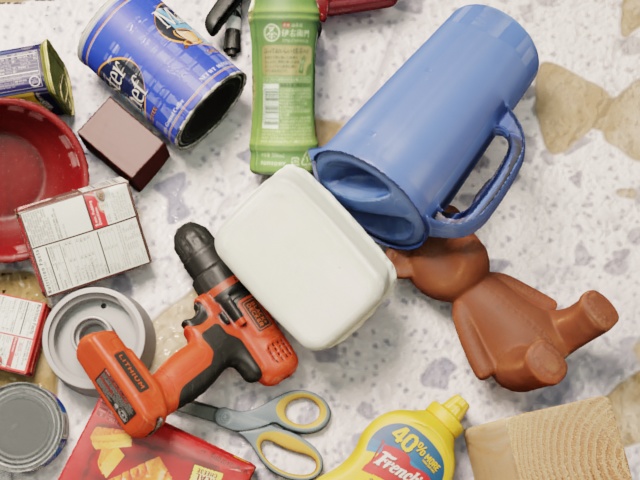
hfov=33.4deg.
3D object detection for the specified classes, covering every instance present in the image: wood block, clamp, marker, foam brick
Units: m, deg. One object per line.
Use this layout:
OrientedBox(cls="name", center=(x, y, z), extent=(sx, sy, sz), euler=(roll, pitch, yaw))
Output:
OrientedBox(cls="wood block", center=(0.197, 0.198, 0.953), extent=(0.090, 0.206, 0.090), euler=(-12, 78, -4))
OrientedBox(cls="clamp", center=(-0.067, -0.284, 1.121), extent=(0.120, 0.039, 0.171), euler=(-5, 74, -12))
OrientedBox(cls="marker", center=(-0.092, -0.254, 1.139), extent=(0.020, 0.020, 0.121), euler=(1, 78, -1))
OrientedBox(cls="foam brick", center=(-0.198, -0.097, 1.086), extent=(0.078, 0.053, 0.051), euler=(40, 79, 6))

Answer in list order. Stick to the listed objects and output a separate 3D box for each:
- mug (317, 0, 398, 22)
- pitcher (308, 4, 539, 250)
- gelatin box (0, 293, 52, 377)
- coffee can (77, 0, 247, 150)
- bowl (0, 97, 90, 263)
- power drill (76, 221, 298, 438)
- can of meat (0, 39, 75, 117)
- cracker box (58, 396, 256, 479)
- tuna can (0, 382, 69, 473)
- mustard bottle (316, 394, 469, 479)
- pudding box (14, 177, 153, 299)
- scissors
OrientedBox(cls="mug", center=(0.033, -0.287, 1.122), extent=(0.081, 0.093, 0.117), euler=(-10, 43, -9))
OrientedBox(cls="pitcher", center=(0.120, -0.113, 1.043), extent=(0.149, 0.145, 0.242), euler=(45, 67, -14))
OrientedBox(cls="gelatin box", center=(-0.318, 0.090, 1.054), extent=(0.089, 0.030, 0.073), euler=(12, 77, 1))
OrientedBox(cls="coffee can", center=(-0.159, -0.174, 1.078), extent=(0.140, 0.103, 0.102), euler=(42, 80, 7))
OrientedBox(cls="bowl", center=(-0.313, -0.061, 1.055), extent=(0.161, 0.055, 0.162), euler=(-4, 100, -21))
OrientedBox(cls="power drill", center=(-0.132, 0.086, 1.008), extent=(0.187, 0.057, 0.184), euler=(-29, 78, -36))
OrientedBox(cls="can of meat", center=(-0.301, -0.155, 1.072), extent=(0.084, 0.102, 0.057), euler=(-10, 79, -2))
OrientedBox(cls="cracker box", center=(-0.177, 0.275, 0.996), extent=(0.164, 0.072, 0.213), euler=(25, 79, 3))
OrientedBox(cls="tuna can", center=(-0.288, 0.182, 1.033), extent=(0.086, 0.034, 0.086), euler=(0, 78, -1))
OrientedBox(cls="mustard bottle", center=(0.072, 0.221, 1.021), extent=(0.191, 0.058, 0.096), euler=(-44, 85, -10))
OrientedBox(cls="pudding box", center=(-0.231, -0.003, 1.046), extent=(0.113, 0.039, 0.090), euler=(-18, 104, -16))
OrientedBox(cls="scissors", center=(-0.077, 0.162, 1.052), extent=(0.202, 0.016, 0.096), euler=(32, 78, 5))
